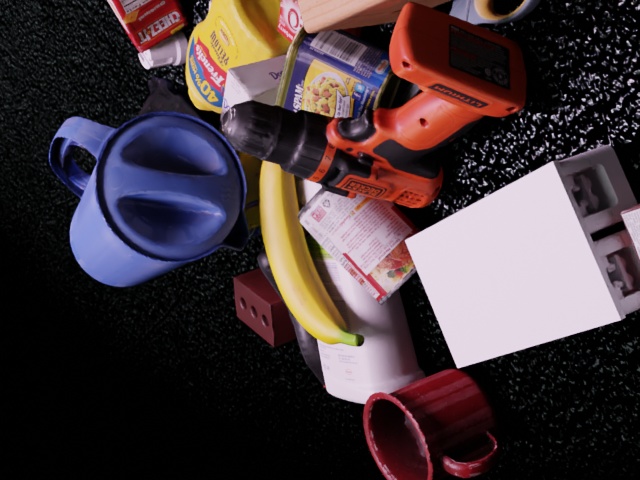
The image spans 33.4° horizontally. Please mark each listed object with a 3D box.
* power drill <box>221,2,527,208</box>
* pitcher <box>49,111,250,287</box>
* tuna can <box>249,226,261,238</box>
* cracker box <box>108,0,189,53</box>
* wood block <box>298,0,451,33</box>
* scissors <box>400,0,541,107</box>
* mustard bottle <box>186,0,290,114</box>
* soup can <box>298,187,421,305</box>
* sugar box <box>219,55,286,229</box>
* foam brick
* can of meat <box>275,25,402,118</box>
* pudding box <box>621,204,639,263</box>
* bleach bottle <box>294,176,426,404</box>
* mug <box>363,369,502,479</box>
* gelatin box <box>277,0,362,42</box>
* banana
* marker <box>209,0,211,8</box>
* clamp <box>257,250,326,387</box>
[{"bbox_3d":[0.042,-0.093,0.769,0.188,0.184,0.057,-37,44,55],"label":"power drill"},{"bbox_3d":[-0.175,-0.031,1.008,0.243,0.144,0.149,-27,77,66],"label":"pitcher"},{"bbox_3d":[-0.074,-0.046,1.119,0.086,0.033,0.086,36,135,46],"label":"tuna can"},{"bbox_3d":[-0.222,-0.322,1.094,0.164,0.072,0.213,56,174,28],"label":"cracker box"},{"bbox_3d":[0.068,-0.204,0.695,0.206,0.090,0.090,-6,97,59],"label":"wood block"},{"bbox_3d":[0.095,-0.173,0.775,0.202,0.016,0.096,-26,82,60],"label":"scissors"},{"bbox_3d":[-0.088,-0.177,1.042,0.096,0.058,0.192,61,150,7],"label":"mustard bottle"},{"bbox_3d":[0.039,-0.005,0.884,0.102,0.068,0.069,46,147,5],"label":"soup can"},{"bbox_3d":[-0.048,-0.088,0.991,0.048,0.093,0.176,52,146,29],"label":"sugar box"},{"bbox_3d":[-0.049,0.068,1.125,0.078,0.051,0.053,32,133,48],"label":"foam brick"},{"bbox_3d":[0.015,-0.121,0.869,0.084,0.057,0.102,27,139,8],"label":"can of meat"},{"bbox_3d":[0.237,0.009,0.617,0.114,0.039,0.090,-24,86,63],"label":"pudding box"},{"bbox_3d":[0.026,0.017,0.960,0.103,0.067,0.251,1,105,57],"label":"bleach bottle"},{"bbox_3d":[0.102,0.161,0.890,0.117,0.081,0.093,24,126,54],"label":"mug"},{"bbox_3d":[0.000,-0.192,0.912,0.089,0.030,0.073,48,144,36],"label":"gelatin box"},{"bbox_3d":[-0.017,0.013,0.937,0.070,0.037,0.198,-35,73,37],"label":"banana"},{"bbox_3d":[-0.111,-0.196,1.111,0.020,0.020,0.121,51,145,32],"label":"marker"},{"bbox_3d":[-0.014,0.065,1.026,0.039,0.120,0.171,-19,94,23],"label":"clamp"}]
